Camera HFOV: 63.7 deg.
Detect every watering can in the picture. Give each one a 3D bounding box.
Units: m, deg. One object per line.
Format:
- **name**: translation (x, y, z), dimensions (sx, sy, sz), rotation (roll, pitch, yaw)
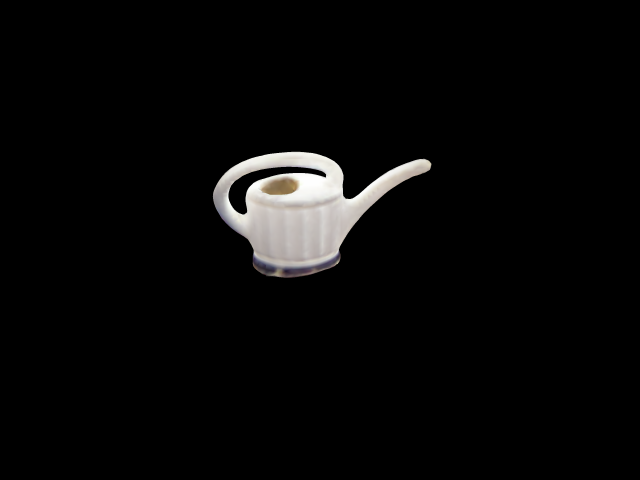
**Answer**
- **watering can**: translation (0.003, -0.043, 0.850), dimensions (0.348, 0.219, 0.106), rotation (-1, 36, -2)
